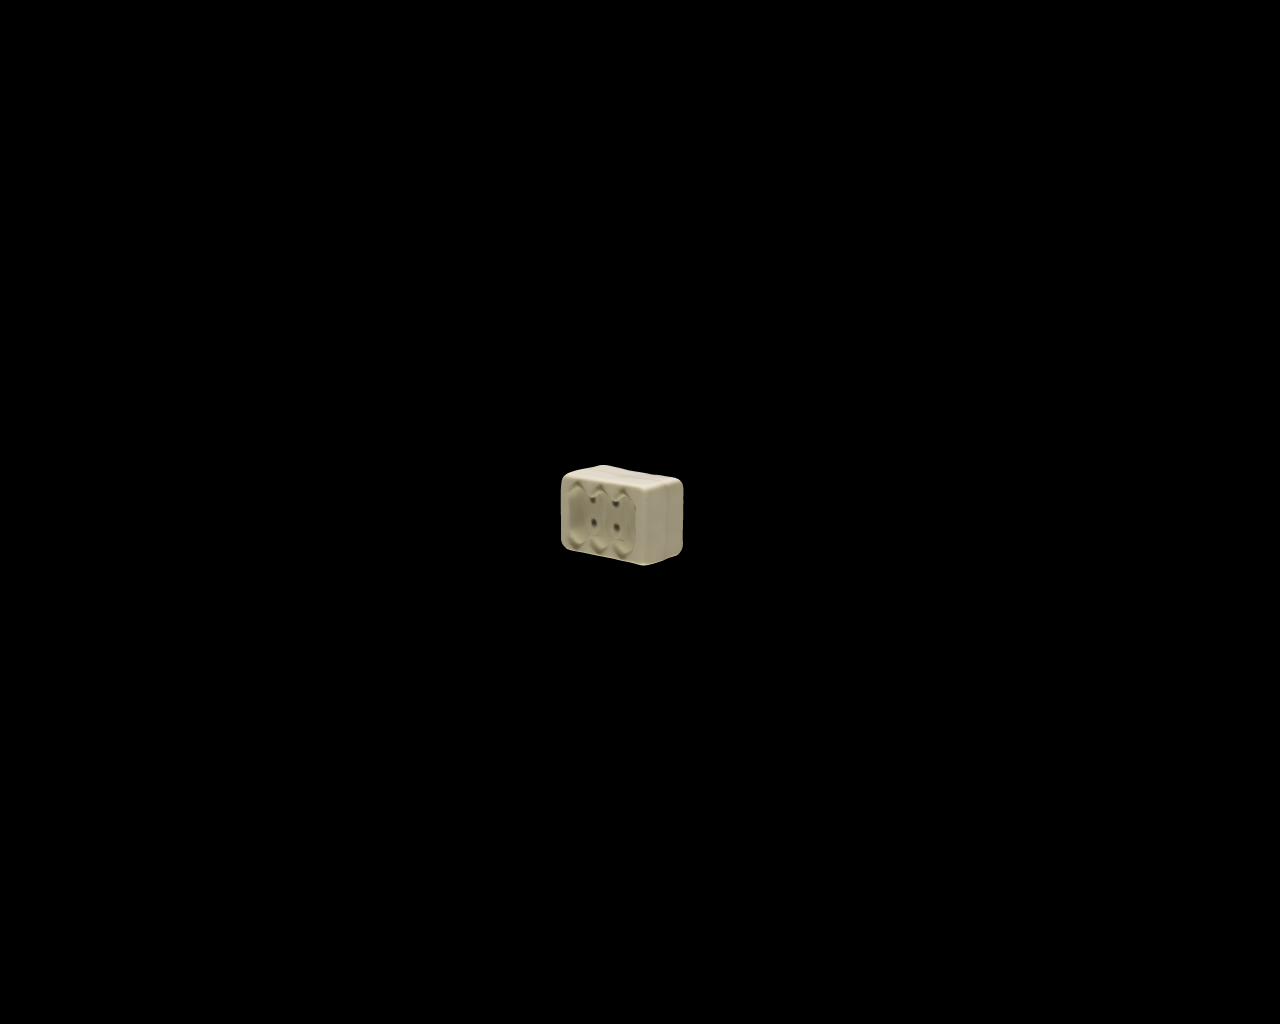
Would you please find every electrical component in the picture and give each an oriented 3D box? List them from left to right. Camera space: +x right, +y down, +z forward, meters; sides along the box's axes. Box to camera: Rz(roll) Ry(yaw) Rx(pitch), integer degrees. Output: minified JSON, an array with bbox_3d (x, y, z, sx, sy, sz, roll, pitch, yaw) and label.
[{"bbox_3d":[0.001,-0.003,0.650,0.066,0.047,0.077,11,18,37],"label":"electrical component"}]
